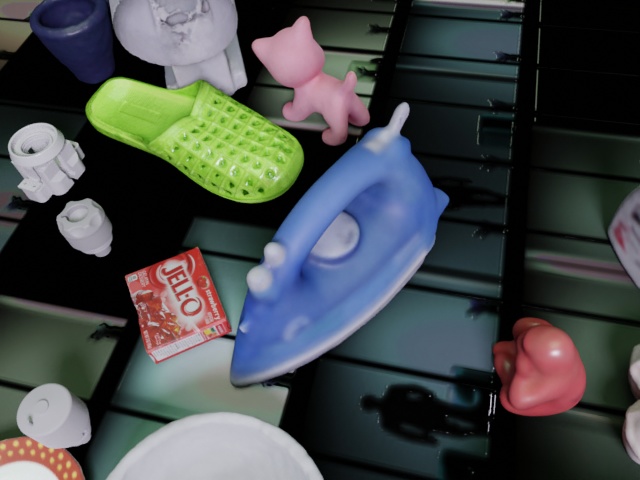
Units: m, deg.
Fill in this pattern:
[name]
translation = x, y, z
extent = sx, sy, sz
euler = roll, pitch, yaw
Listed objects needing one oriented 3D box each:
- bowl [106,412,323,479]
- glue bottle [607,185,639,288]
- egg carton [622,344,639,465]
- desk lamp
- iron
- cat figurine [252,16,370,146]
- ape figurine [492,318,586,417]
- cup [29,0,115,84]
[bowl]
translation = -0.069, 0.208, 0.386
extent = 0.167, 0.075, 0.167
euler = -2, 55, 4
[glue bottle]
translation = 0.286, -0.031, 0.460
extent = 0.037, 0.173, 0.078
euler = -14, 55, -4
[egg carton]
translation = 0.298, 0.132, 0.409
extent = 0.150, 0.069, 0.107
euler = 15, 58, 15
[desk lamp]
translation = -0.153, -0.252, 0.629
extent = 0.118, 0.214, 0.203
euler = -13, 55, -4
[iron]
translation = 0.004, 0.002, 0.482
extent = 0.118, 0.141, 0.259
euler = 32, 64, 24
[cat figurine]
translation = -0.009, -0.182, 0.625
extent = 0.127, 0.118, 0.067
euler = 32, 64, 24
[ape figurine]
translation = 0.167, 0.092, 0.435
extent = 0.076, 0.092, 0.078
euler = 31, 63, 24
[cup]
translation = -0.288, -0.255, 0.715
extent = 0.091, 0.095, 0.118
euler = 18, 59, 17
